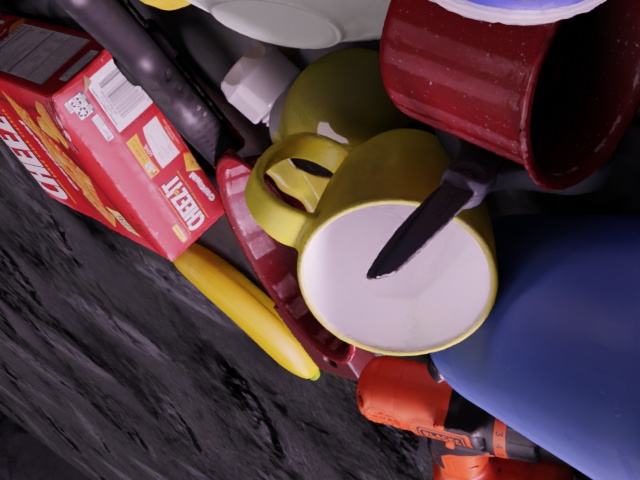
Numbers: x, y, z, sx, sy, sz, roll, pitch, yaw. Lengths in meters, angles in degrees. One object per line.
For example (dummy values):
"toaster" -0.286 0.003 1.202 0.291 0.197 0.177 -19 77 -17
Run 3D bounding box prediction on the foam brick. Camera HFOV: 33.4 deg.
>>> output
"foam brick" 0.012 0.063 0.834 0.053 0.051 0.078 11 143 50

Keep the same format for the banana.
"banana" -0.065 0.067 0.978 0.197 0.037 0.070 45 156 -10

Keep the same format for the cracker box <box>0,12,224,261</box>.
"cracker box" -0.189 -0.085 0.838 0.214 0.072 0.164 22 151 48

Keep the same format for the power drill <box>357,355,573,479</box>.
"power drill" 0.132 0.146 0.751 0.185 0.057 0.187 12 153 26

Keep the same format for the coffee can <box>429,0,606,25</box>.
"coffee can" 0.069 -0.147 0.312 0.103 0.102 0.140 36 156 12

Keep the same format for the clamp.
"clamp" -0.112 -0.118 0.667 0.210 0.036 0.165 51 -175 -32

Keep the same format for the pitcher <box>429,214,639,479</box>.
"pitcher" 0.142 0.058 0.478 0.145 0.149 0.243 30 175 -18

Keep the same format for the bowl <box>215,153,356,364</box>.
"bowl" -0.005 0.001 0.716 0.162 0.055 0.162 50 161 24

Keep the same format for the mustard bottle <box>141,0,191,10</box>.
"mustard bottle" -0.056 -0.169 0.520 0.096 0.058 0.192 48 155 -26

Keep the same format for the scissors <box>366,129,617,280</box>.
"scissors" 0.080 -0.021 0.451 0.096 0.201 0.016 16 120 3

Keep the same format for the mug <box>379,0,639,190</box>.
"mug" 0.086 -0.076 0.448 0.082 0.093 0.117 29 -171 37

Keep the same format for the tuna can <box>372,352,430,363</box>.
"tuna can" 0.062 0.063 0.780 0.086 0.033 0.086 34 156 17
